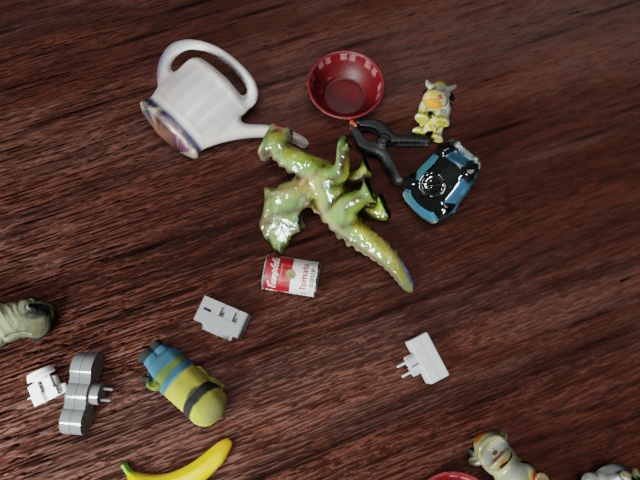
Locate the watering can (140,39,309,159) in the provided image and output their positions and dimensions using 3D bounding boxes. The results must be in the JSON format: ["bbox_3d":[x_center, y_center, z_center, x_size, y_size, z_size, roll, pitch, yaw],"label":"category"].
[{"bbox_3d":[-0.207,-0.254,1.047,0.348,0.103,0.226,44,79,1],"label":"watering can"}]

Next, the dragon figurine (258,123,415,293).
[{"bbox_3d":[0.003,-0.050,1.002,0.242,0.122,0.411,-22,88,12],"label":"dragon figurine"}]

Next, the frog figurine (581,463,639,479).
[{"bbox_3d":[0.487,0.459,0.858,0.137,0.124,0.157,42,115,2],"label":"frog figurine"}]
